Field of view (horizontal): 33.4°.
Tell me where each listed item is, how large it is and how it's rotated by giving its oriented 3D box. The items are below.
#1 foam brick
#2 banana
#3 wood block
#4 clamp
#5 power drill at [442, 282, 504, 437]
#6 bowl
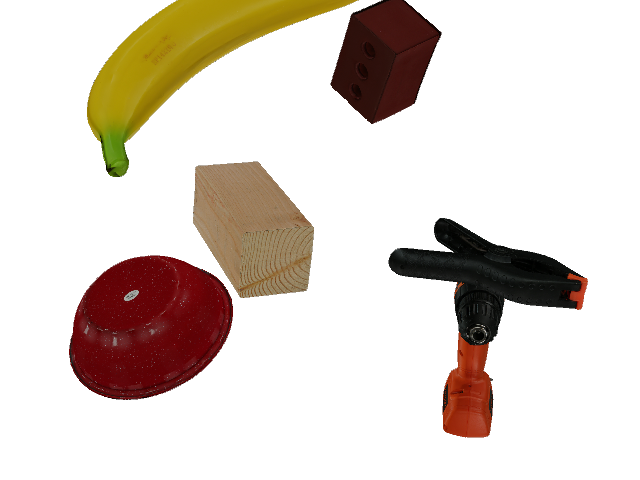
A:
[{"bbox_3d":[0.049,-0.140,0.828,0.051,0.053,0.078,-31,-25,-32],"label":"foam brick"},{"bbox_3d":[-0.052,-0.103,0.553,0.070,0.197,0.037,40,-24,20],"label":"banana"},{"bbox_3d":[-0.089,-0.018,1.346,0.090,0.090,0.206,-5,28,-22],"label":"wood block"},{"bbox_3d":[0.158,0.020,0.970,0.171,0.039,0.120,16,30,15],"label":"clamp"},{"bbox_3d":[0.167,0.117,1.157,0.057,0.188,0.184,7,26,8],"label":"power drill"},{"bbox_3d":[-0.165,0.066,0.982,0.162,0.162,0.055,0,-43,19],"label":"bowl"}]
